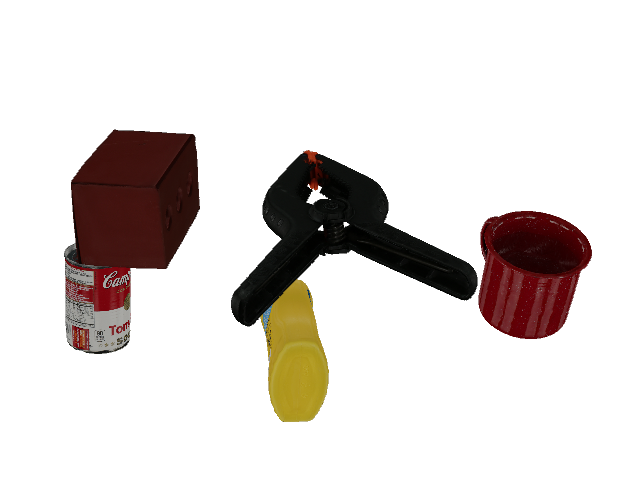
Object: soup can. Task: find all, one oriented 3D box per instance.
[{"bbox_3d":[-0.232,0.059,1.114,0.068,0.102,0.068,4,22,-2],"label":"soup can"}]

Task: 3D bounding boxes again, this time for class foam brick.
[{"bbox_3d":[-0.105,-0.025,0.614,0.051,0.053,0.078,5,30,8],"label":"foam brick"}]

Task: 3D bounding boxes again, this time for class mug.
[{"bbox_3d":[0.180,0.026,0.958,0.093,0.081,0.117,-18,43,-25],"label":"mug"}]

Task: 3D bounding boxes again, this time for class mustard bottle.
[{"bbox_3d":[-0.031,0.095,1.098,0.058,0.096,0.191,-2,27,-7],"label":"mustard bottle"}]

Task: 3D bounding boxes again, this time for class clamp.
[{"bbox_3d":[0.019,-0.008,0.776,0.164,0.036,0.210,-2,31,-2],"label":"clamp"}]
